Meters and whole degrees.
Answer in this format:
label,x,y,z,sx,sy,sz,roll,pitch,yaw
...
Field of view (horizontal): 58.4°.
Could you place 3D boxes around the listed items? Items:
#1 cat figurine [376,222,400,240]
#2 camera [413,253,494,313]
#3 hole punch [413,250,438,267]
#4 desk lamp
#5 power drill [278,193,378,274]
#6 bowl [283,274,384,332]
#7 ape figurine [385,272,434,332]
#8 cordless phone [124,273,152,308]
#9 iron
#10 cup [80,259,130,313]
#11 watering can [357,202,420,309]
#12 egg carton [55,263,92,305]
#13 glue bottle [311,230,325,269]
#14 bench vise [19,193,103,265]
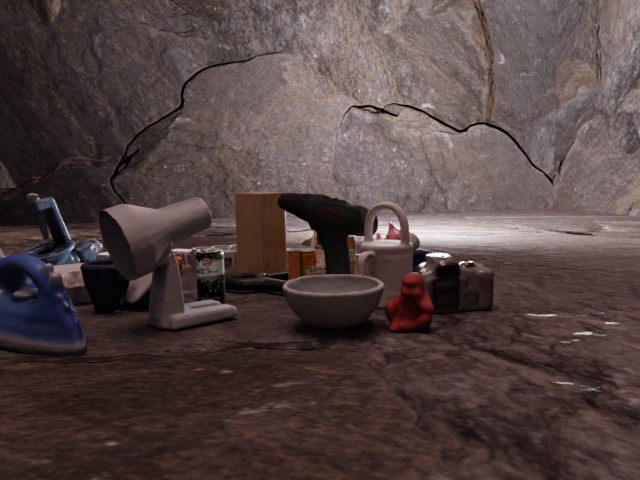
label,x,y,z,sx,sy,sz,roll,pitch,yaw
cat figurine,0.189,0.009,1.523,0.067,0.118,0.127,-5,8,-31
camera,0.232,0.072,1.069,0.143,0.101,0.136,-2,7,-10
hole punch,0.214,0.060,1.212,0.108,0.091,0.101,2,8,26
desk lamp,-0.255,0.038,0.961,0.204,0.213,0.117,-7,9,-39
power drill,0.011,0.004,1.216,0.228,0.208,0.076,2,8,25
bowl,0.023,0.106,0.934,0.167,0.075,0.167,-1,7,0
ape figurine,0.146,0.097,0.911,0.077,0.092,0.076,6,10,44
cordless phone,-0.348,0.034,1.121,0.094,0.185,0.147,-7,9,-39
iron,-0.441,0.087,0.883,0.257,0.141,0.119,4,9,36
cup,-0.386,0.088,1.062,0.117,0.095,0.092,6,10,43
watering can,0.129,0.024,1.093,0.100,0.194,0.173,1,7,19
egg carton,-0.508,0.089,1.175,0.107,0.069,0.149,-5,8,-31
glue bottle,0.009,-0.012,1.497,0.077,0.173,0.037,4,9,37
bench vise,-0.586,0.003,1.271,0.121,0.220,0.208,0,7,10
